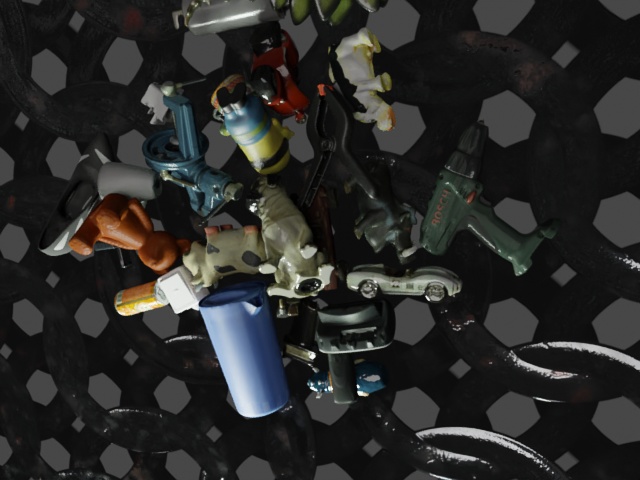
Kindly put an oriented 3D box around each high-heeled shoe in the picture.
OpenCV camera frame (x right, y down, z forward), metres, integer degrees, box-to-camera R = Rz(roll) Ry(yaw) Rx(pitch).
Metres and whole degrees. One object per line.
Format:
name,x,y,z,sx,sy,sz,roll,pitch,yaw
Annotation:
high-heeled shoe,-0.488,-0.091,1.060,0.086,0.145,0.248,19,108,10

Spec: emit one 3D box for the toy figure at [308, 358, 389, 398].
toy figure,0.052,0.267,1.028,0.155,0.064,0.057,-13,135,22

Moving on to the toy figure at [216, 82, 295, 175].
toy figure,-0.114,-0.184,0.925,0.082,0.180,0.089,12,70,28

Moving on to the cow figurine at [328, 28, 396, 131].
cow figurine,0.068,-0.257,0.906,0.098,0.068,0.167,-14,94,24

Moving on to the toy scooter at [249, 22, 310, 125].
toy scooter,-0.063,-0.272,0.908,0.075,0.184,0.135,-21,139,24

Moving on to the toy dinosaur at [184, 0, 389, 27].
toy dinosaur,0.009,-0.441,0.835,0.472,0.105,0.198,-10,103,1

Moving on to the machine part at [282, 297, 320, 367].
machine part,-0.032,0.177,1.045,0.084,0.039,0.138,16,108,21

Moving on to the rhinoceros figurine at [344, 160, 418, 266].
rhinoceros figurine,0.111,-0.044,0.942,0.112,0.073,0.190,-21,94,9

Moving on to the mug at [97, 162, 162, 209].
mug,-0.370,-0.099,1.061,0.107,0.081,0.109,2,100,8

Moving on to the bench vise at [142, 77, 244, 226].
bench vise,-0.236,-0.161,0.962,0.224,0.129,0.240,35,142,31

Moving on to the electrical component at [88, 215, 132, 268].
electrical component,-0.422,-0.003,1.100,0.048,0.075,0.119,-7,102,16

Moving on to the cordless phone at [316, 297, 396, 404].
cordless phone,0.070,0.203,0.972,0.147,0.088,0.184,-9,85,19

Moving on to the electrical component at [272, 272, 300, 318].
electrical component,-0.064,0.093,0.999,0.045,0.078,0.102,-4,82,-14

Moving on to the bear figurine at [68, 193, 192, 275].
bear figurine,-0.352,0.006,1.027,0.120,0.132,0.195,-35,116,18

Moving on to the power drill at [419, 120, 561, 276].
power drill,0.283,-0.052,0.883,0.207,0.086,0.232,29,109,4

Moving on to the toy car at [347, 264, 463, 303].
toy car,0.148,0.072,0.950,0.202,0.073,0.056,0,102,16

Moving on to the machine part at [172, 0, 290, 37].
machine part,-0.148,-0.407,0.931,0.243,0.079,0.079,-4,101,18

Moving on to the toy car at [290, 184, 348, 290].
toy car,-0.002,-0.003,0.990,0.089,0.053,0.202,-5,99,14

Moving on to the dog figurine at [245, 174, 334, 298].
dog figurine,-0.056,-0.008,0.954,0.121,0.191,0.172,-15,141,-3

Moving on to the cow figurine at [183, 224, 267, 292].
cow figurine,-0.179,0.033,1.028,0.195,0.085,0.127,-3,91,28
